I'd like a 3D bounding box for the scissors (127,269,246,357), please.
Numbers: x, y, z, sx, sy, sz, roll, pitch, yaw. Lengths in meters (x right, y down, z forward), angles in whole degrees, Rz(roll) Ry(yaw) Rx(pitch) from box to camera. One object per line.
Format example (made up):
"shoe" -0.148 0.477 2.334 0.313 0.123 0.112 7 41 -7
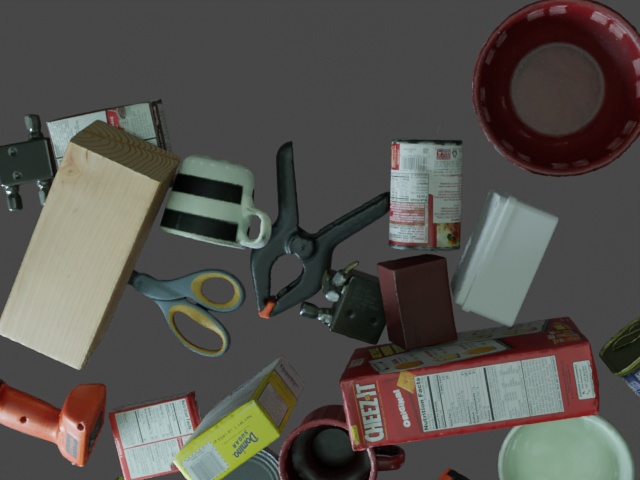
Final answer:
"scissors" -0.159 0.034 1.067 0.202 0.016 0.096 42 97 1

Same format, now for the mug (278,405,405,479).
"mug" 0.024 0.207 1.028 0.117 0.081 0.093 -3 95 7

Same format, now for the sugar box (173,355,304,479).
"sugar box" -0.070 0.166 0.988 0.093 0.176 0.048 -36 89 10

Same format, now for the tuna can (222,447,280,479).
"tuna can" -0.073 0.245 1.061 0.086 0.034 0.086 0 87 2

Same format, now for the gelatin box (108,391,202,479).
"gelatin box" -0.161 0.198 1.077 0.089 0.030 0.073 -14 92 8

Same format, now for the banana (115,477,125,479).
"banana" -0.139 0.320 1.078 0.198 0.037 0.070 31 112 3

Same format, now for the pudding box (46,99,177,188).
"pudding box" -0.203 -0.085 1.049 0.113 0.039 0.090 -10 97 11

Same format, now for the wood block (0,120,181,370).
"wood block" -0.218 0.004 1.005 0.091 0.090 0.206 25 110 -3

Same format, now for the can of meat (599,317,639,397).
"can of meat" 0.310 0.125 0.975 0.057 0.102 0.084 -43 92 8

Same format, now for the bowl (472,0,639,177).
"bowl" 0.221 -0.139 0.982 0.162 0.055 0.162 1 96 7

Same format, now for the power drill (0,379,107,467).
"power drill" -0.302 0.144 1.032 0.187 0.185 0.057 20 55 2

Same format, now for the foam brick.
"foam brick" 0.088 0.056 0.977 0.053 0.051 0.078 -10 99 -13

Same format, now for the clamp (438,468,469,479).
"clamp" 0.190 0.304 1.015 0.210 0.165 0.036 38 62 21

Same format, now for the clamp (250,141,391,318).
"clamp" -0.007 0.001 1.034 0.120 0.039 0.171 20 105 1

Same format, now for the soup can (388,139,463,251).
"soup can" 0.099 -0.043 1.000 0.068 0.068 0.102 2 96 7

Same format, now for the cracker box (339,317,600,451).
"cracker box" 0.134 0.127 0.965 0.214 0.164 0.072 -10 92 8
